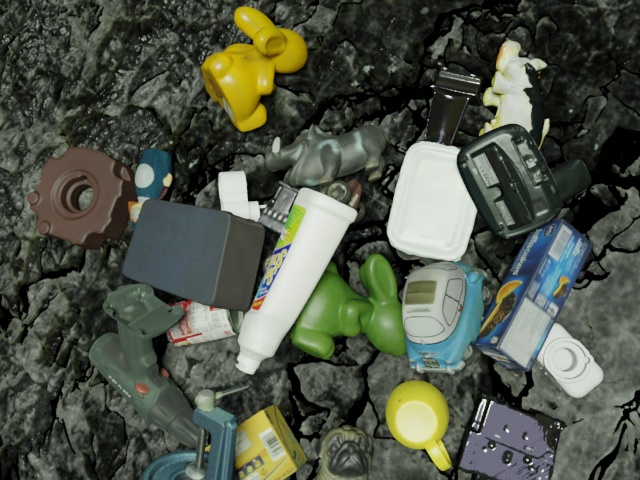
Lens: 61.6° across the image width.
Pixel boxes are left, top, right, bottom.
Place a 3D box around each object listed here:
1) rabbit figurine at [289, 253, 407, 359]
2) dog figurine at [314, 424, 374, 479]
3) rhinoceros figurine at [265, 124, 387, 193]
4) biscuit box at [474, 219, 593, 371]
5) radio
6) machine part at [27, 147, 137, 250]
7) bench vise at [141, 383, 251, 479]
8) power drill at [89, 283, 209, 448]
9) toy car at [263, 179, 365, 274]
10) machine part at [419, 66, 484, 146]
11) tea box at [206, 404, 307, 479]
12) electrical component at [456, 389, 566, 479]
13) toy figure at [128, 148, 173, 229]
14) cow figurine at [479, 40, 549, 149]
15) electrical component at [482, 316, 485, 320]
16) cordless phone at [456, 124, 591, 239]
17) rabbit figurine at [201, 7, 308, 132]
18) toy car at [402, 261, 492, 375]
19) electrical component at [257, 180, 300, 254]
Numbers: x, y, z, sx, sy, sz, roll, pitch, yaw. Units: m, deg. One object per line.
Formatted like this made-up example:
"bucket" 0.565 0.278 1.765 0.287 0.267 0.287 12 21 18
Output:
"rabbit figurine" 0.055 0.102 0.770 0.170 0.121 0.159 18 77 -4
"dog figurine" -0.008 0.358 0.737 0.172 0.121 0.190 -6 65 7
"rhinoceros figurine" 0.009 -0.129 0.825 0.190 0.073 0.112 -10 79 9
"biscuit box" 0.282 0.070 0.714 0.059 0.063 0.202 36 75 -11
"radio" -0.189 0.017 0.789 0.230 0.073 0.131 11 85 39
"machine part" -0.399 -0.072 0.907 0.179 0.056 0.179 -2 79 10
"bench vise" -0.133 0.307 0.668 0.224 0.129 0.240 15 103 32
"power drill" -0.241 0.176 0.778 0.232 0.207 0.086 29 44 23
"toy car" -0.002 -0.002 0.793 0.202 0.089 0.053 -48 59 -1
"machine part" 0.197 -0.194 0.818 0.084 0.039 0.139 21 83 9
"tea box" -0.116 0.324 0.769 0.170 0.068 0.098 -33 75 5
"electrical component" 0.246 0.280 0.710 0.115 0.058 0.134 17 83 16
"toy figure" -0.281 -0.071 0.884 0.064 0.057 0.154 1 79 50
"cow figurine" 0.292 -0.207 0.784 0.098 0.068 0.167 11 86 7
"electrical component" 0.195 0.126 0.754 0.102 0.045 0.078 -19 78 7
"cordless phone" 0.292 -0.097 0.732 0.184 0.089 0.146 -27 90 -24
"rabbit figurine" -0.098 -0.285 0.850 0.173 0.162 0.122 -30 62 -13
"toy car" 0.151 0.087 0.702 0.109 0.102 0.161 -6 50 41
"electrical component" -0.060 -0.024 0.821 0.048 0.074 0.119 27 89 14
